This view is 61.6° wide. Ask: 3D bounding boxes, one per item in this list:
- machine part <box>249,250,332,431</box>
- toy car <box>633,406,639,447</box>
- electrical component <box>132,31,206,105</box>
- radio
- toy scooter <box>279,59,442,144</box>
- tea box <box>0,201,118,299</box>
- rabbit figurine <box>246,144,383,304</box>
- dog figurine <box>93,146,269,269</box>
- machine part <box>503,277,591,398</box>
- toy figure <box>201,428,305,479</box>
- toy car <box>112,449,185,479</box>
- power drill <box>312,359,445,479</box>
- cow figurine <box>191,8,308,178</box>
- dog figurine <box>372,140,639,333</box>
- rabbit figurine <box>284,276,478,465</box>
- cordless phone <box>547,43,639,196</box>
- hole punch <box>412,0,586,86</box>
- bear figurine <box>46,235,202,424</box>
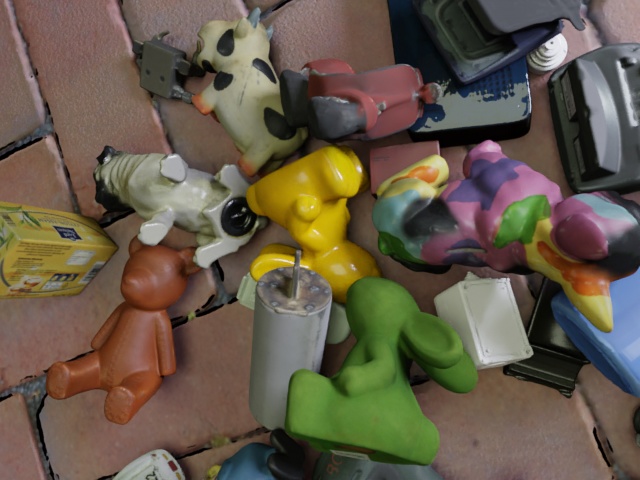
[{"bbox_3d":[-0.034,0.116,0.565,0.079,0.079,0.243,18,124,17],"label":"machine part"},{"bbox_3d":[0.361,0.146,0.472,0.109,0.103,0.161,36,94,17],"label":"toy car"},{"bbox_3d":[-0.196,-0.228,0.701,0.102,0.045,0.078,21,120,20],"label":"electrical component"},{"bbox_3d":[0.146,-0.218,0.583,0.131,0.073,0.229,-8,82,16],"label":"radio"},{"bbox_3d":[0.039,-0.142,0.537,0.135,0.184,0.075,-15,116,-12],"label":"toy scooter"},{"bbox_3d":[-0.345,0.016,0.656,0.068,0.169,0.098,45,97,15],"label":"tea box"},{"bbox_3d":[-0.001,-0.002,0.588,0.162,0.122,0.173,-28,97,6],"label":"rabbit figurine"},{"bbox_3d":[-0.174,-0.055,0.663,0.191,0.172,0.121,26,88,51],"label":"dog figurine"},{"bbox_3d":[0.239,0.083,0.547,0.084,0.039,0.138,18,92,22],"label":"machine part"},{"bbox_3d":[-0.084,0.281,0.584,0.180,0.082,0.089,-42,82,24],"label":"toy figure"},{"bbox_3d":[-0.248,0.336,0.658,0.202,0.056,0.073,-42,76,9],"label":"toy car"},{"bbox_3d":[0.105,0.221,0.553,0.207,0.086,0.232,32,96,13],"label":"power drill"},{"bbox_3d":[-0.083,-0.182,0.640,0.127,0.085,0.195,-36,80,9],"label":"cow figurine"},{"bbox_3d":[0.159,-0.003,0.467,0.192,0.219,0.108,-19,117,-3],"label":"dog figurine"},{"bbox_3d":[0.057,0.109,0.496,0.159,0.121,0.170,-3,59,27],"label":"rabbit figurine"},{"bbox_3d":[0.333,-0.124,0.526,0.184,0.088,0.146,-8,82,4],"label":"cordless phone"},{"bbox_3d":[0.161,-0.222,0.505,0.116,0.092,0.142,-22,76,-19],"label":"hole punch"},{"bbox_3d":[-0.219,0.094,0.637,0.120,0.132,0.195,19,97,13],"label":"bear figurine"}]
